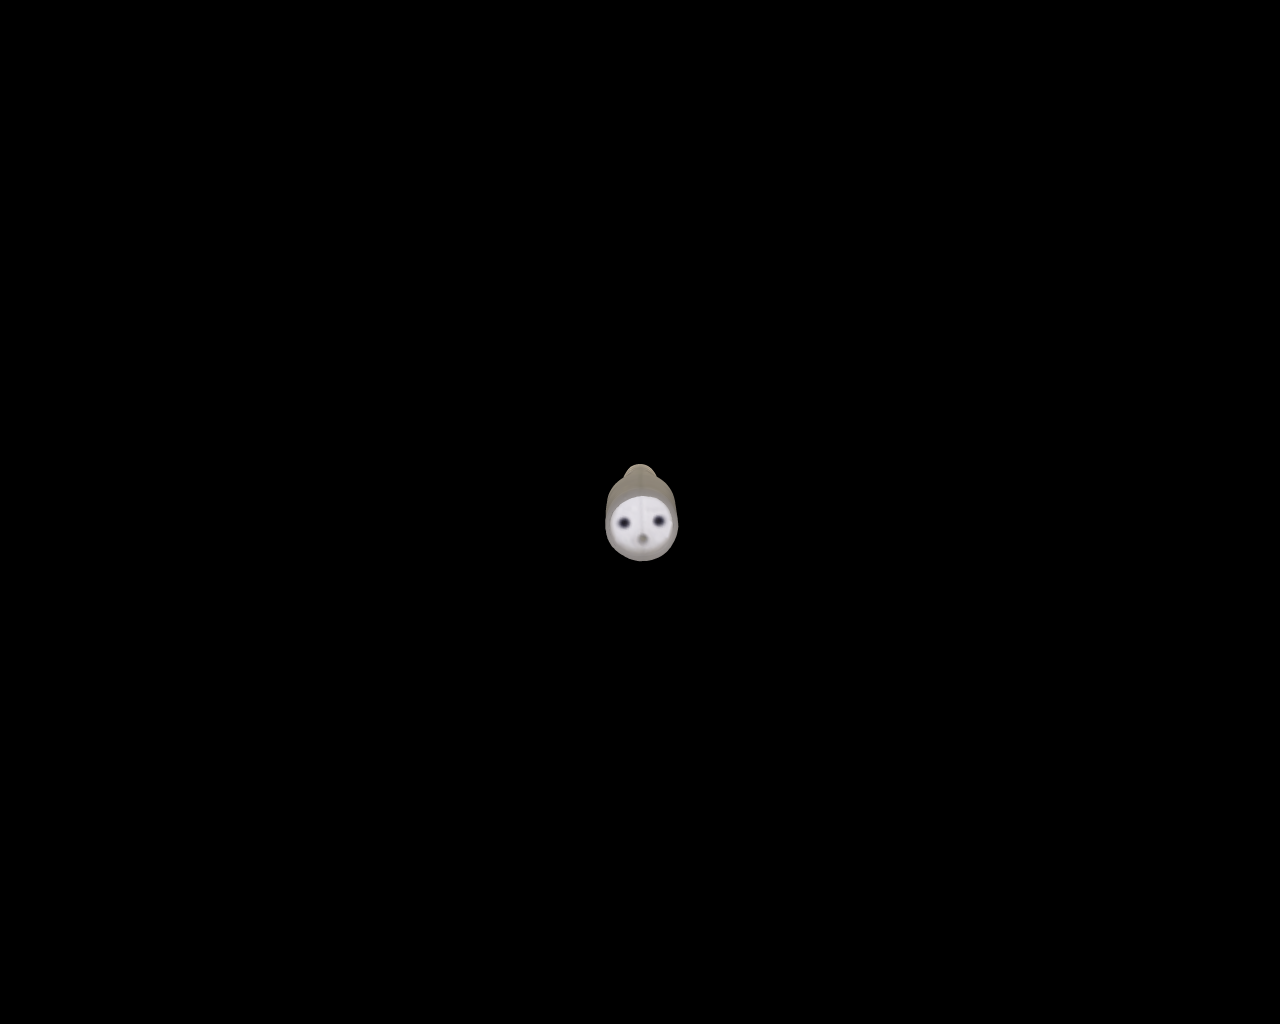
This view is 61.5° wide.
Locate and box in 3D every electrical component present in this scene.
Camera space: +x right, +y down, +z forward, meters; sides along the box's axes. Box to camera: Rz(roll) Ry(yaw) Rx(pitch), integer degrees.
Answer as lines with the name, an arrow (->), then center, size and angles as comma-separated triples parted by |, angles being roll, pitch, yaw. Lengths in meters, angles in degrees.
electrical component -> 0.001, -0.003, 0.650 | 0.043, 0.043, 0.081 | 0, 17, 0
